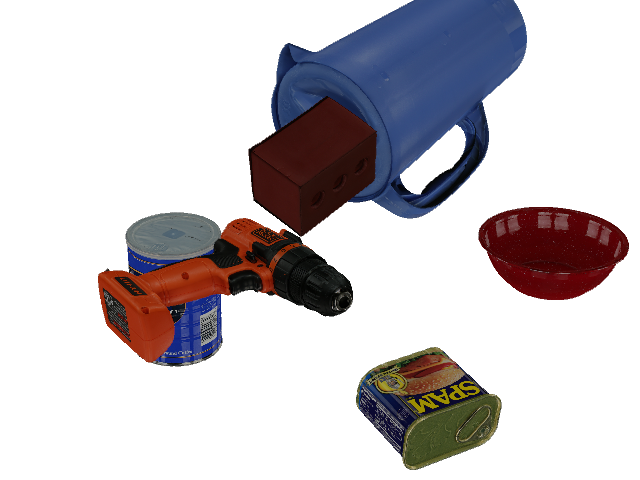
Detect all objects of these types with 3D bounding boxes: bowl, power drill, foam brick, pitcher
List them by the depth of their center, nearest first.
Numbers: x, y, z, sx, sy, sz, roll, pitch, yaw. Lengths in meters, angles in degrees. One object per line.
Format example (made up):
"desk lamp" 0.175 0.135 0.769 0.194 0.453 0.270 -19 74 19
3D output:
"foam brick" -0.004 -0.052 0.742 0.051 0.053 0.078 36 59 28
"power drill" -0.087 0.045 0.945 0.187 0.057 0.185 -18 26 -30
"pitcher" 0.087 -0.138 0.963 0.145 0.149 0.242 21 45 36
"bowl" 0.253 0.020 1.175 0.162 0.055 0.162 -1 27 0

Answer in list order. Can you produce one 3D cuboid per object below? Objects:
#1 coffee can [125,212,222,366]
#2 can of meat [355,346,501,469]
"coffee can" -0.161 0.053 1.185 0.103 0.140 0.103 1 27 -1
"can of meat" 0.094 0.146 0.947 0.101 0.057 0.084 -14 35 -27
